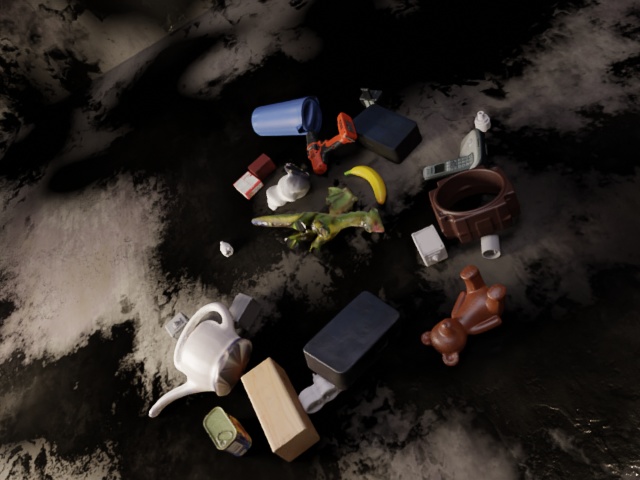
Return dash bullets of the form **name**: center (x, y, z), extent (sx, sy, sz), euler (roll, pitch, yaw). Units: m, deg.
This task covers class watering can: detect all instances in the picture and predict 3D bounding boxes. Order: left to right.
- **watering can**: center (-0.312, 0.342, 1.368), extent (0.226, 0.102, 0.350), euler (18, 79, 33)

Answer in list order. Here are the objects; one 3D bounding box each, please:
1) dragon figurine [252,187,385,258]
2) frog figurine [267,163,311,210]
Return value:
- **dragon figurine**: center (0.005, -0.078, 1.555), extent (0.413, 0.119, 0.247), euler (20, 49, 35)
- **frog figurine**: center (-0.103, -0.158, 1.661), extent (0.157, 0.122, 0.140), euler (-64, 21, 16)
